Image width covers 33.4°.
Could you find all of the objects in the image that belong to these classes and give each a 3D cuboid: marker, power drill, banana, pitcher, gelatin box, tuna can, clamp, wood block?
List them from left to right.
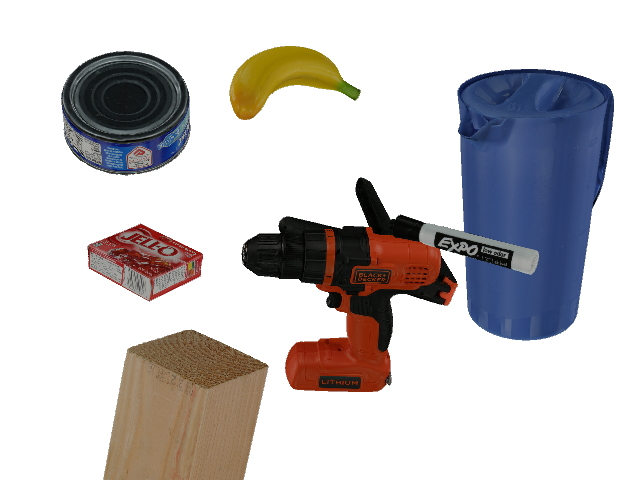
[{"bbox_3d":[-0.130,-0.087,0.719,0.086,0.086,0.034,0,-37,-7],"label":"tuna can"},{"bbox_3d":[-0.173,0.019,1.050,0.089,0.030,0.073,25,32,30],"label":"gelatin box"},{"bbox_3d":[-0.124,0.193,0.919,0.090,0.206,0.090,21,18,27],"label":"wood block"},{"bbox_3d":[-0.033,-0.149,0.982,0.070,0.037,0.197,37,30,20],"label":"banana"},{"bbox_3d":[0.012,0.067,1.025,0.184,0.188,0.057,3,43,-6],"label":"power drill"},{"bbox_3d":[0.064,0.009,1.243,0.164,0.036,0.210,-23,53,-40],"label":"clamp"},{"bbox_3d":[0.108,0.002,0.825,0.121,0.020,0.020,16,8,27],"label":"marker"},{"bbox_3d":[0.204,-0.035,1.014,0.149,0.243,0.145,1,28,7],"label":"pitcher"}]
